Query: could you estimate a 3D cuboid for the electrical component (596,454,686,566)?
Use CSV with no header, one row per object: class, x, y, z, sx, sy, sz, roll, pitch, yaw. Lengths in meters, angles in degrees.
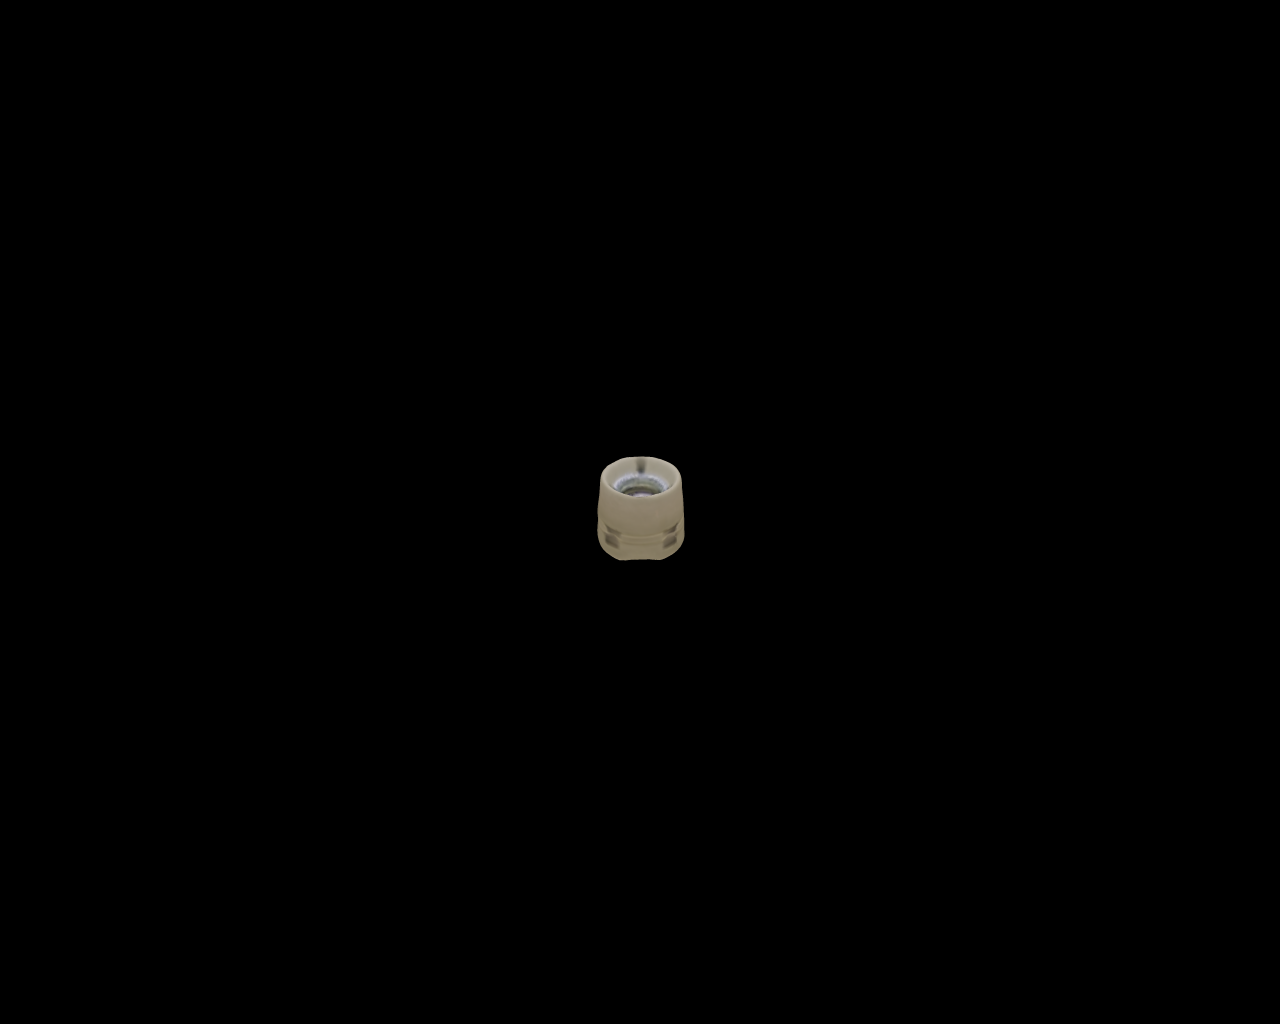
electrical component,0.001,-0.003,0.650,0.055,0.047,0.055,0,35,0
